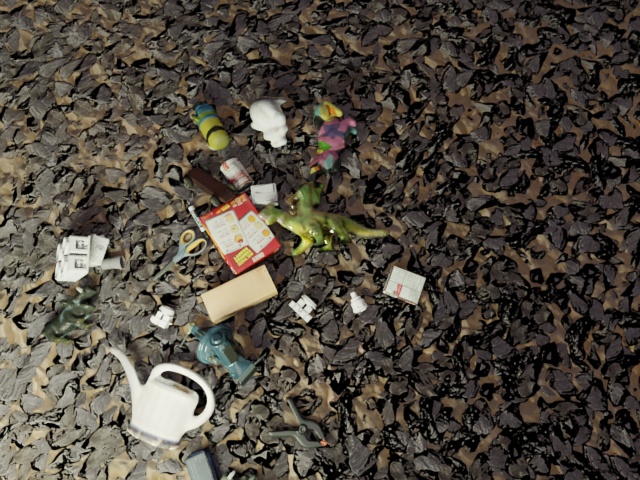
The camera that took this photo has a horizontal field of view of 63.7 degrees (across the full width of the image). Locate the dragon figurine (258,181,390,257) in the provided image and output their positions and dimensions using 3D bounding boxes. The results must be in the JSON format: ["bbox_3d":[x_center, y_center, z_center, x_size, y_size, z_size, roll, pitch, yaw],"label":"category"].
[{"bbox_3d":[0.005,-0.082,1.626,0.412,0.120,0.246,-10,72,-22],"label":"dragon figurine"}]

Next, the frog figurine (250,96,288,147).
[{"bbox_3d":[-0.169,-0.385,1.695,0.137,0.122,0.160,-4,84,31],"label":"frog figurine"}]

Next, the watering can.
[{"bbox_3d":[-0.474,0.452,1.463,0.348,0.103,0.227,21,77,4],"label":"watering can"}]
